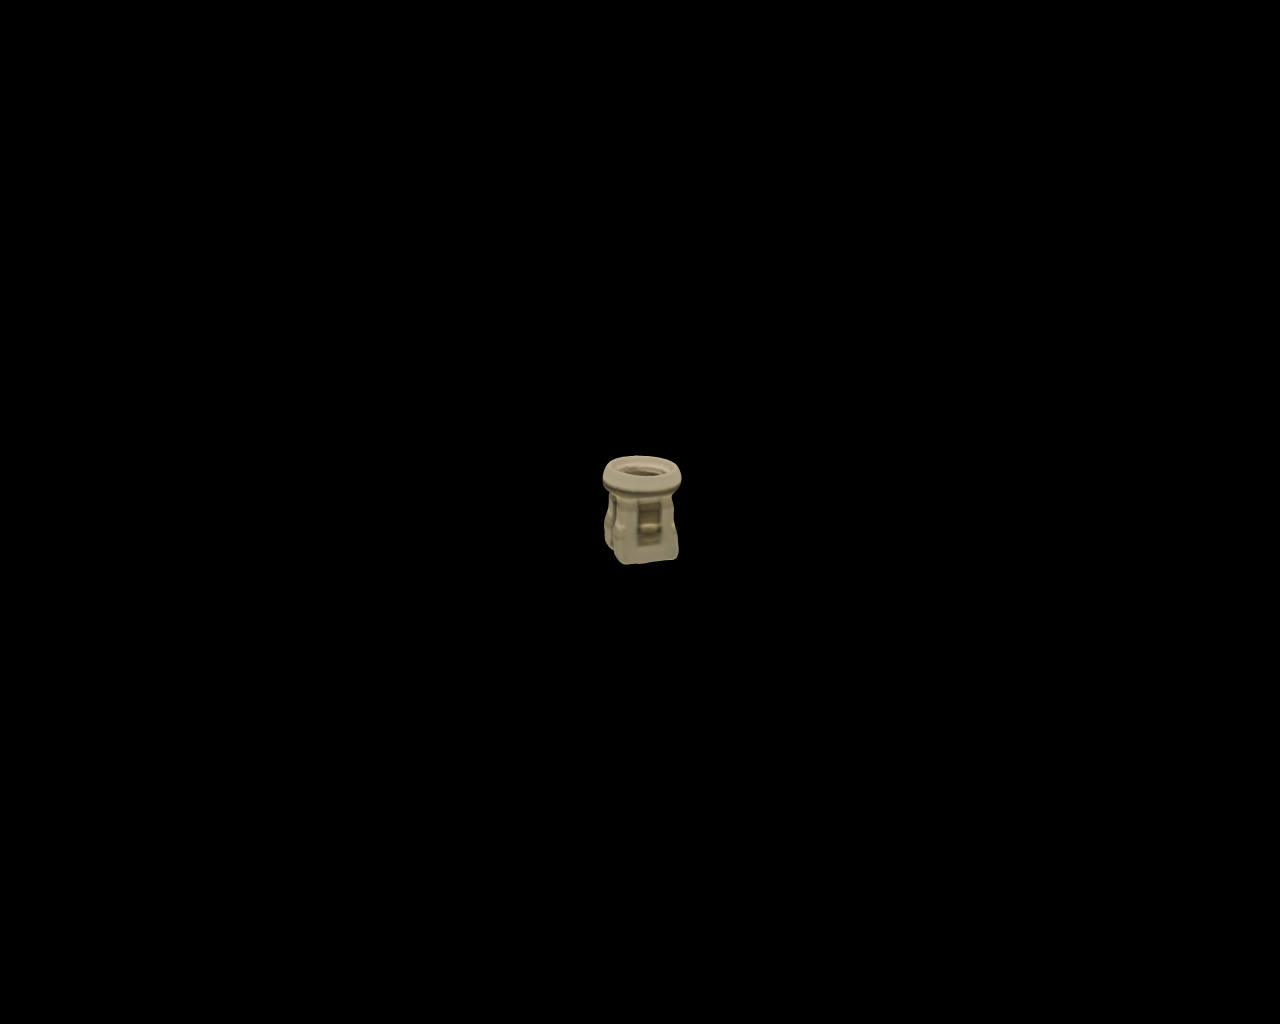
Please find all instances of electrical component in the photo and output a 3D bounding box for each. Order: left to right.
[{"bbox_3d":[0.001,-0.003,0.650,0.048,0.055,0.066,-5,19,-15],"label":"electrical component"}]
